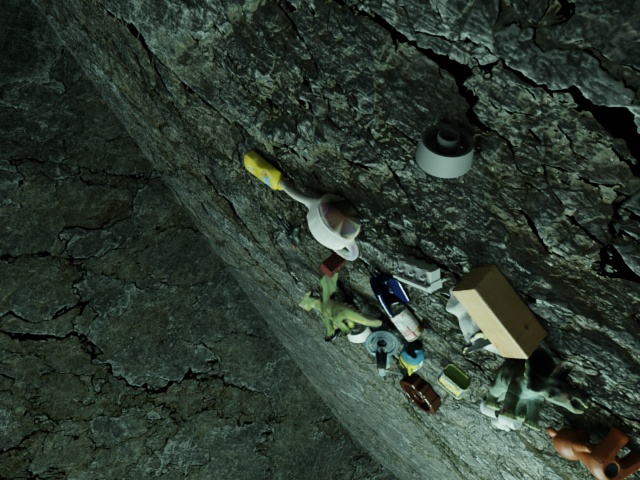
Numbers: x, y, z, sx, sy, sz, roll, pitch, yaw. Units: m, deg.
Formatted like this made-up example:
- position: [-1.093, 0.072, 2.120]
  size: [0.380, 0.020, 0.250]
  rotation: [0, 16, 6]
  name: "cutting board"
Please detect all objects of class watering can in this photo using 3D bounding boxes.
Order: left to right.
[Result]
- position: [0.005, -0.080, 1.587]
  size: [0.348, 0.105, 0.221]
  rotation: [49, 157, 3]
  name: "watering can"

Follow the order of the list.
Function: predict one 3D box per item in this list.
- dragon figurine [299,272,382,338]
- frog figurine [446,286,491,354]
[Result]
- position: [0.062, 0.234, 1.950]
  size: [0.406, 0.123, 0.244]
  rotation: [-22, 85, 47]
  name: "dragon figurine"
- position: [0.395, 0.193, 1.331]
  size: [0.134, 0.122, 0.163]
  rotation: [68, -171, -55]
  name: "frog figurine"
